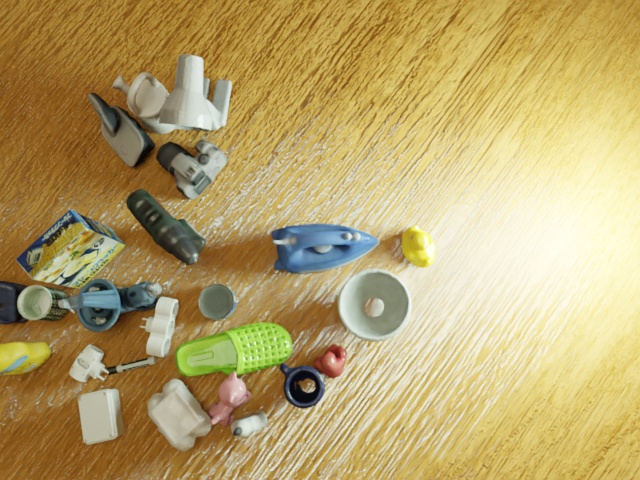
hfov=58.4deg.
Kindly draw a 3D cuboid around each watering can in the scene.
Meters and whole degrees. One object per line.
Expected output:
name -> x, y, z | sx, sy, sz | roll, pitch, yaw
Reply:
watering can -> -0.421, -0.339, 1.387 | 0.172, 0.194, 0.101 | 8, 80, 5

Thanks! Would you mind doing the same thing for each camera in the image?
camera -> -0.324, -0.195, 1.403 | 0.136, 0.101, 0.143 | 38, 84, 9

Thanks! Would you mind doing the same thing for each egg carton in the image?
egg carton -> -0.322, 0.401, 1.310 | 0.107, 0.069, 0.150 | -42, 80, -5

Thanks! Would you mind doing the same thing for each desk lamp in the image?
desk lamp -> -0.298, -0.335, 1.370 | 0.118, 0.213, 0.203 | 6, 80, 5

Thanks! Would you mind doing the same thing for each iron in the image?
iron -> 0.012, 0.005, 1.327 | 0.258, 0.141, 0.118 | -7, 79, 2

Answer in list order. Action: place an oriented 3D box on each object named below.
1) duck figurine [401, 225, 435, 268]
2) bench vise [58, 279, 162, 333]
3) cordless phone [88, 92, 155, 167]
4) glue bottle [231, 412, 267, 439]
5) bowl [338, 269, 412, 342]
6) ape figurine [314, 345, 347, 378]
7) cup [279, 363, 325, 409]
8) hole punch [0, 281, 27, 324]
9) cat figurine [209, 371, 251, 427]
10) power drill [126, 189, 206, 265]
duck figurine -> 0.234, 0.012, 1.342 | 0.077, 0.086, 0.104 | -23, 79, -1
bench vise -> -0.476, 0.125, 1.292 | 0.207, 0.220, 0.121 | -34, 79, -3
cordless phone -> -0.490, -0.269, 1.383 | 0.094, 0.185, 0.147 | -43, 80, -5
glue bottle -> -0.164, 0.408, 1.247 | 0.078, 0.173, 0.037 | -22, 79, -1
bowl -> 0.125, 0.153, 1.328 | 0.167, 0.075, 0.167 | -1, 80, 3
ape figurine -> 0.024, 0.277, 1.302 | 0.078, 0.092, 0.076 | -8, 79, 2
cup -> -0.043, 0.322, 1.296 | 0.117, 0.095, 0.092 | 40, 84, 9
hole punch -> -0.763, 0.148, 1.369 | 0.108, 0.091, 0.101 | 9, 80, 5
cat figurine -> -0.206, 0.360, 1.286 | 0.067, 0.118, 0.128 | 33, 83, 9
power drill -> -0.337, -0.015, 1.316 | 0.229, 0.208, 0.076 | 43, 85, 10
